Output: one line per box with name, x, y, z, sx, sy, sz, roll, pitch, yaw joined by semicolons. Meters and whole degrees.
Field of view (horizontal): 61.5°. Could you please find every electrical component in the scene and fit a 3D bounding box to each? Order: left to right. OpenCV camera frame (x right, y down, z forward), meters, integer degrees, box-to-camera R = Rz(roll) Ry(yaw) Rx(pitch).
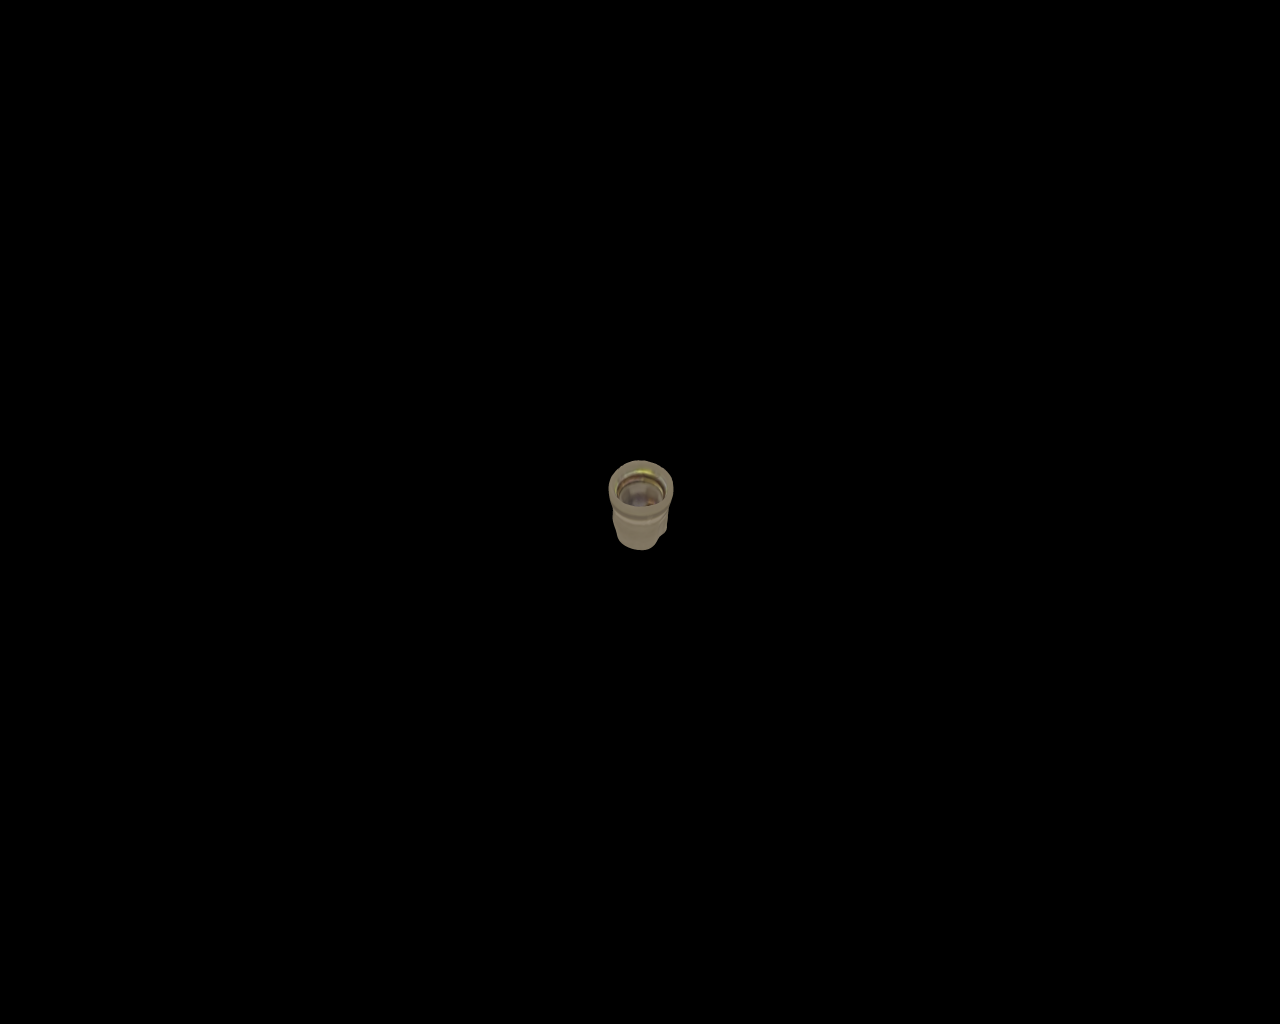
electrical component;0.001;-0.003;0.650;0.040;0.040;0.046;0;-40;0
